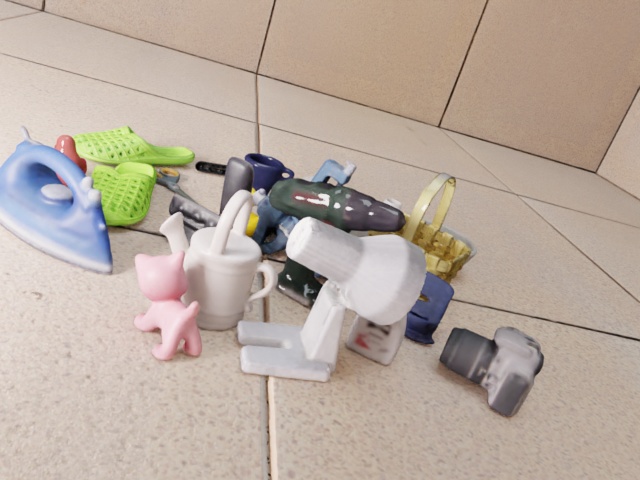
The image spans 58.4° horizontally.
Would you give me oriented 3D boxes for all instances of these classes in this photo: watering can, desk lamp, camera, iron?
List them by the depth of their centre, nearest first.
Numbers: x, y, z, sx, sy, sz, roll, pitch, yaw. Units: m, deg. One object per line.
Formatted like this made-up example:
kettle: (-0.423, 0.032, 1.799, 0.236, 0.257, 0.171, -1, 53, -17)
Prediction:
desk lamp: (0.014, 0.078, 0.761, 0.204, 0.213, 0.117, 10, 24, -20)
watering can: (-0.141, 0.018, 0.802, 0.173, 0.194, 0.101, 13, 23, -12)
iron: (-0.392, -0.066, 0.871, 0.257, 0.141, 0.119, 29, 25, 23)
camera: (0.263, 0.174, 0.879, 0.136, 0.101, 0.143, 25, 23, 15)

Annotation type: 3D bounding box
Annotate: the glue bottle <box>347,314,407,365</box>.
glue bottle: (0.100, 0.097, 0.836, 0.078, 0.173, 0.037, 22, 23, 8)

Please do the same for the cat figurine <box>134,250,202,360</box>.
cat figurine: (-0.193, 0.072, 0.739, 0.067, 0.118, 0.127, -5, 32, -43)

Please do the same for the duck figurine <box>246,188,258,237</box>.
duck figurine: (-0.147, -0.063, 1.123, 0.104, 0.086, 0.078, 34, 27, 33)

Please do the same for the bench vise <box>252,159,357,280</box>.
bench vise: (-0.029, -0.056, 1.024, 0.207, 0.220, 0.121, 19, 23, 1)

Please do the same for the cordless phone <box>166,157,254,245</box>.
cordless phone: (-0.180, -0.068, 0.980, 0.147, 0.185, 0.094, 25, 23, 16)

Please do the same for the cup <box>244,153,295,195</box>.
cup: (-0.122, -0.134, 1.294, 0.118, 0.095, 0.091, 17, 23, -3)

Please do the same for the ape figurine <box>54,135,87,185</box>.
ape figurine: (-0.474, -0.152, 1.068, 0.078, 0.092, 0.076, 9, 25, -22)

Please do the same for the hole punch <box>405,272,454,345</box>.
hole punch: (0.163, 0.107, 0.968, 0.108, 0.091, 0.101, 25, 23, 15)

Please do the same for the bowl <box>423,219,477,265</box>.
bowl: (0.252, 0.020, 1.256, 0.167, 0.075, 0.167, 16, 23, -7)

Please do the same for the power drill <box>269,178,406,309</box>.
power drill: (0.009, 0.003, 0.933, 0.229, 0.208, 0.076, 27, 24, 20)
